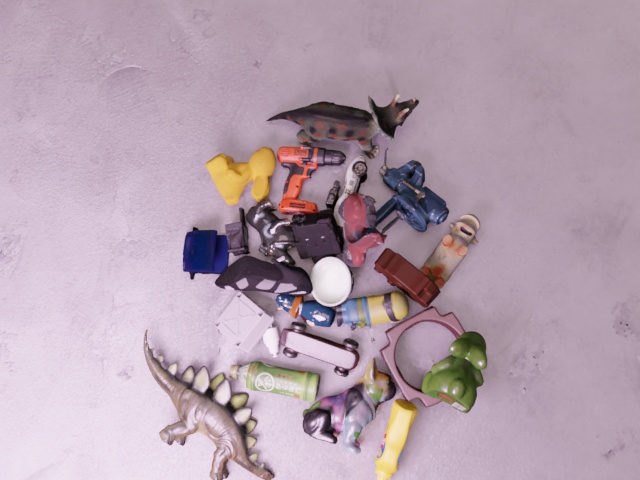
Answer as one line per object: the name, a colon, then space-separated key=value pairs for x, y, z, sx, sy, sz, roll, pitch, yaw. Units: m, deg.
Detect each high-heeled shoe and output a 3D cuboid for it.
high-heeled shoe: x=-0.140 y=0.108 z=1.357 sx=0.249 sy=0.145 sz=0.086 roll=-17 pitch=42 yaw=36

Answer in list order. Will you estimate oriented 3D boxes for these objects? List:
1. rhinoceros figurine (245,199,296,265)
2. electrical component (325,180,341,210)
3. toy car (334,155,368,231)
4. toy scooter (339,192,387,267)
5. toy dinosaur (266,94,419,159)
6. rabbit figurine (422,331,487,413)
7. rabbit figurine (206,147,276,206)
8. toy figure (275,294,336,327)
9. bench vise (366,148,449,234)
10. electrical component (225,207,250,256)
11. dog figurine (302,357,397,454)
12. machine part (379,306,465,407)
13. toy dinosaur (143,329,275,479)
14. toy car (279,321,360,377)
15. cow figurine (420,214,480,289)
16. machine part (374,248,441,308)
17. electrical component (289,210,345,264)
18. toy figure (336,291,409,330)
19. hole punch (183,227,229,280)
rhinoceros figurine: x=-0.120 y=-0.014 z=1.385 sx=0.112 sy=0.073 sz=0.190 roll=-36 pitch=77 yaw=-4
electrical component: x=0.032 y=-0.105 z=1.393 sx=0.021 sy=0.063 sz=0.094 roll=20 pitch=82 yaw=9
toy car: x=0.078 y=-0.123 z=1.387 sx=0.056 sy=0.073 sz=0.201 roll=16 pitch=81 yaw=8
toy scooter: x=0.105 y=-0.030 z=1.267 sx=0.075 sy=0.135 sz=0.183 roll=5 pitch=79 yaw=-30
toy dinosaur: x=0.045 y=-0.302 z=1.368 sx=0.405 sy=0.192 sz=0.131 roll=4 pitch=77 yaw=5
rabbit figurine: x=0.307 y=0.267 z=1.176 sx=0.121 sy=0.159 sz=0.170 roll=22 pitch=66 yaw=19
rabbit figurine: x=-0.189 y=-0.173 z=1.401 sx=0.173 sy=0.122 sz=0.162 roll=-28 pitch=82 yaw=-1
toy figure: x=-0.039 y=0.174 z=1.347 sx=0.155 sy=0.057 sz=0.064 roll=18 pitch=38 yaw=13
bench vise: x=0.192 y=-0.085 z=1.349 sx=0.240 sy=0.128 sz=0.224 roll=-42 pitch=75 yaw=-8
electrical component: x=-0.215 y=-0.023 z=1.395 sx=0.048 sy=0.075 sz=0.119 roll=-10 pitch=82 yaw=3
dog figurine: x=0.073 y=0.376 z=1.275 sx=0.192 sy=0.108 sz=0.219 roll=18 pitch=77 yaw=11
machine part: x=0.261 y=0.276 z=1.284 sx=0.201 sy=0.087 sz=0.201 roll=-28 pitch=78 yaw=-2
toy dinosaur: x=-0.286 y=0.416 z=1.304 sx=0.471 sy=0.105 sz=0.198 roll=38 pitch=77 yaw=2
toy car: x=0.000 y=0.266 z=1.328 sx=0.202 sy=0.053 sz=0.089 roll=17 pitch=100 yaw=9
cow figurine: x=0.328 y=0.023 z=1.322 sx=0.085 sy=0.127 sz=0.195 roll=34 pitch=98 yaw=11
machine part: x=0.206 y=0.092 z=1.285 sx=0.179 sy=0.179 sz=0.056 roll=39 pitch=86 yaw=11
electrical component: x=-0.003 y=-0.004 z=1.345 sx=0.115 sy=0.058 sz=0.134 roll=-8 pitch=122 yaw=20
toy figure: x=0.128 y=0.174 z=1.315 sx=0.180 sy=0.089 sz=0.082 roll=-7 pitch=86 yaw=2
hole punch: x=-0.303 y=0.031 z=1.388 sx=0.116 sy=0.092 sz=0.142 roll=0 pitch=83 yaw=9
